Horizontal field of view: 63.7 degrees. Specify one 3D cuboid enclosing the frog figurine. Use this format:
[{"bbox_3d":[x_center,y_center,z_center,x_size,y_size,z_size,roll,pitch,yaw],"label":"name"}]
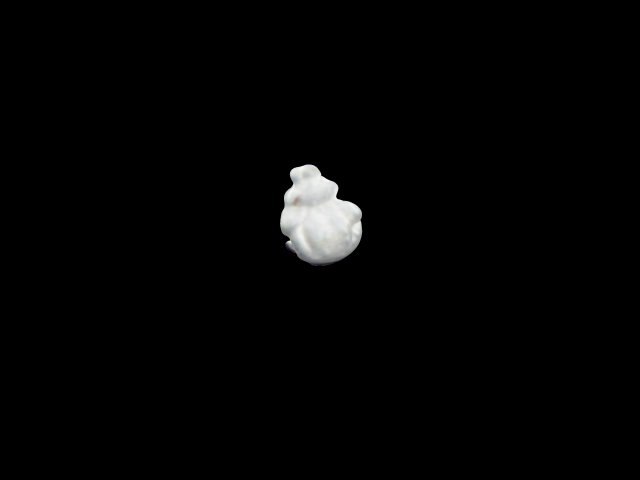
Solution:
[{"bbox_3d":[0.003,-0.043,0.850,0.137,0.156,0.125,-1,36,-2],"label":"frog figurine"}]
